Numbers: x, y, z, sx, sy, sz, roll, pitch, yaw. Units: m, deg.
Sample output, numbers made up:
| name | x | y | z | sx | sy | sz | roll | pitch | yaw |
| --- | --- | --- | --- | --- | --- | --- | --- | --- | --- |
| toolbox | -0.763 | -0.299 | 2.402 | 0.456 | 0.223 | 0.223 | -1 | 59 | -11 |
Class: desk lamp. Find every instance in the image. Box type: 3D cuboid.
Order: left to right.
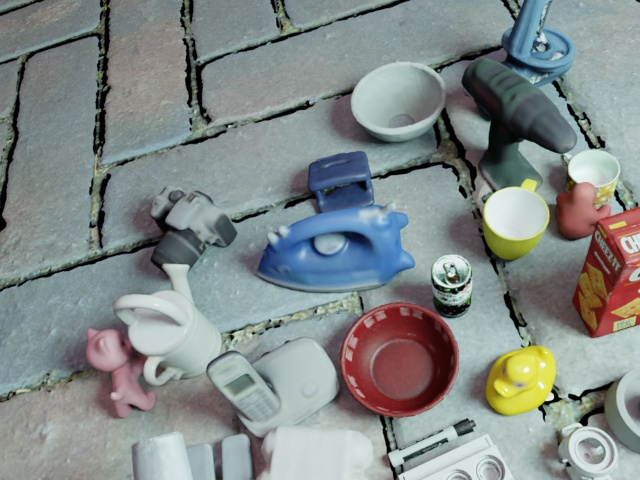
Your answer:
| name | x | y | z | sx | sy | sz | roll | pitch | yaw |
| --- | --- | --- | --- | --- | --- | --- | --- | --- | --- |
| desk lamp | -0.155 | 0.321 | 0.676 | 0.118 | 0.214 | 0.203 | -16 | 57 | 5 |

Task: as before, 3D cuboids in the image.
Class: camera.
| name | x | y | z | sx | sy | sz | roll | pitch | yaw |
| --- | --- | --- | --- | --- | --- | --- | --- | --- | --- |
| camera | -0.237 | -0.015 | 0.966 | 0.142 | 0.101 | 0.137 | 24 | 68 | 26 |

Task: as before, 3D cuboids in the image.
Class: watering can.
| name | x | y | z | sx | sy | sz | roll | pitch | yaw |
| --- | --- | --- | --- | --- | --- | --- | --- | --- | --- |
| watering can | -0.225 | 0.117 | 0.828 | 0.101 | 0.194 | 0.172 | -18 | 57 | 3 |

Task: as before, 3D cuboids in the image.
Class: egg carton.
| name | x | y | z | sx | sy | sz | roll | pitch | yaw |
| --- | --- | --- | --- | --- | --- | --- | --- | --- | --- |
| egg carton | -0.007 | 0.295 | 0.739 | 0.150 | 0.069 | 0.107 | -2 | 59 | 13 |

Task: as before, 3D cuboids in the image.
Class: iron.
| name | x | y | z | sx | sy | sz | roll | pitch | yaw |
| --- | --- | --- | --- | --- | --- | --- | --- | --- | --- |
| iron | 0.008 | 0.003 | 0.868 | 0.258 | 0.142 | 0.118 | -10 | 58 | 9 |

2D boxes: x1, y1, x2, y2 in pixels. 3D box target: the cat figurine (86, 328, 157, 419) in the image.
| name | x | y | z | sx | sy | sz | roll | pitch | yaw |
| --- | --- | --- | --- | --- | --- | --- | --- | --- | --- |
| cat figurine | -0.304 | 0.188 | 0.851 | 0.067 | 0.118 | 0.127 | -23 | 57 | 0 |

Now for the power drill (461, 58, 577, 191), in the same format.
| name | x | y | z | sx | sy | sz | roll | pitch | yaw |
| --- | --- | --- | --- | --- | --- | --- | --- | --- | --- |
| power drill | 0.290 | -0.156 | 0.851 | 0.075 | 0.209 | 0.229 | -27 | 57 | -2 |

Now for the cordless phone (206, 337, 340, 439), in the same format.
| name | x | y | z | sx | sy | sz | roll | pitch | yaw |
| --- | --- | --- | --- | --- | --- | --- | --- | --- | --- |
| cordless phone | -0.061 | 0.178 | 0.754 | 0.147 | 0.185 | 0.094 | -33 | 57 | -6 |

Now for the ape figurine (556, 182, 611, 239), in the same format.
| name | x | y | z | sx | sy | sz | roll | pitch | yaw |
| --- | --- | --- | --- | --- | --- | --- | --- | --- | --- |
| ape figurine | 0.380 | -0.050 | 0.834 | 0.076 | 0.092 | 0.077 | -42 | 59 | -12 |

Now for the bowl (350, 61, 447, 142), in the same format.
| name | x | y | z | sx | sy | sz | roll | pitch | yaw |
| --- | --- | --- | --- | --- | --- | --- | --- | --- | --- |
| bowl | 0.141 | -0.231 | 1.015 | 0.167 | 0.075 | 0.167 | -6 | 58 | 11 |

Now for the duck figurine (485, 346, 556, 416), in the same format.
| name | x | y | z | sx | sy | sz | roll | pitch | yaw |
| --- | --- | --- | --- | --- | --- | --- | --- | --- | --- |
| duck figurine | 0.259 | 0.171 | 0.736 | 0.104 | 0.086 | 0.077 | -39 | 58 | -10 |

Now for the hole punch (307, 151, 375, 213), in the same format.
| name | x | y | z | sx | sy | sz | roll | pitch | yaw |
| --- | --- | --- | --- | --- | --- | --- | --- | --- | --- |
| hole punch | 0.031 | -0.107 | 0.959 | 0.108 | 0.091 | 0.101 | -12 | 57 | 7 |

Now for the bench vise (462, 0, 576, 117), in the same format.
| name | x | y | z | sx | sy | sz | roll | pitch | yaw |
| --- | --- | --- | --- | --- | --- | --- | --- | --- | --- |
| bench vise | 0.332 | -0.305 | 0.923 | 0.121 | 0.220 | 0.207 | 35 | 73 | 29 |
